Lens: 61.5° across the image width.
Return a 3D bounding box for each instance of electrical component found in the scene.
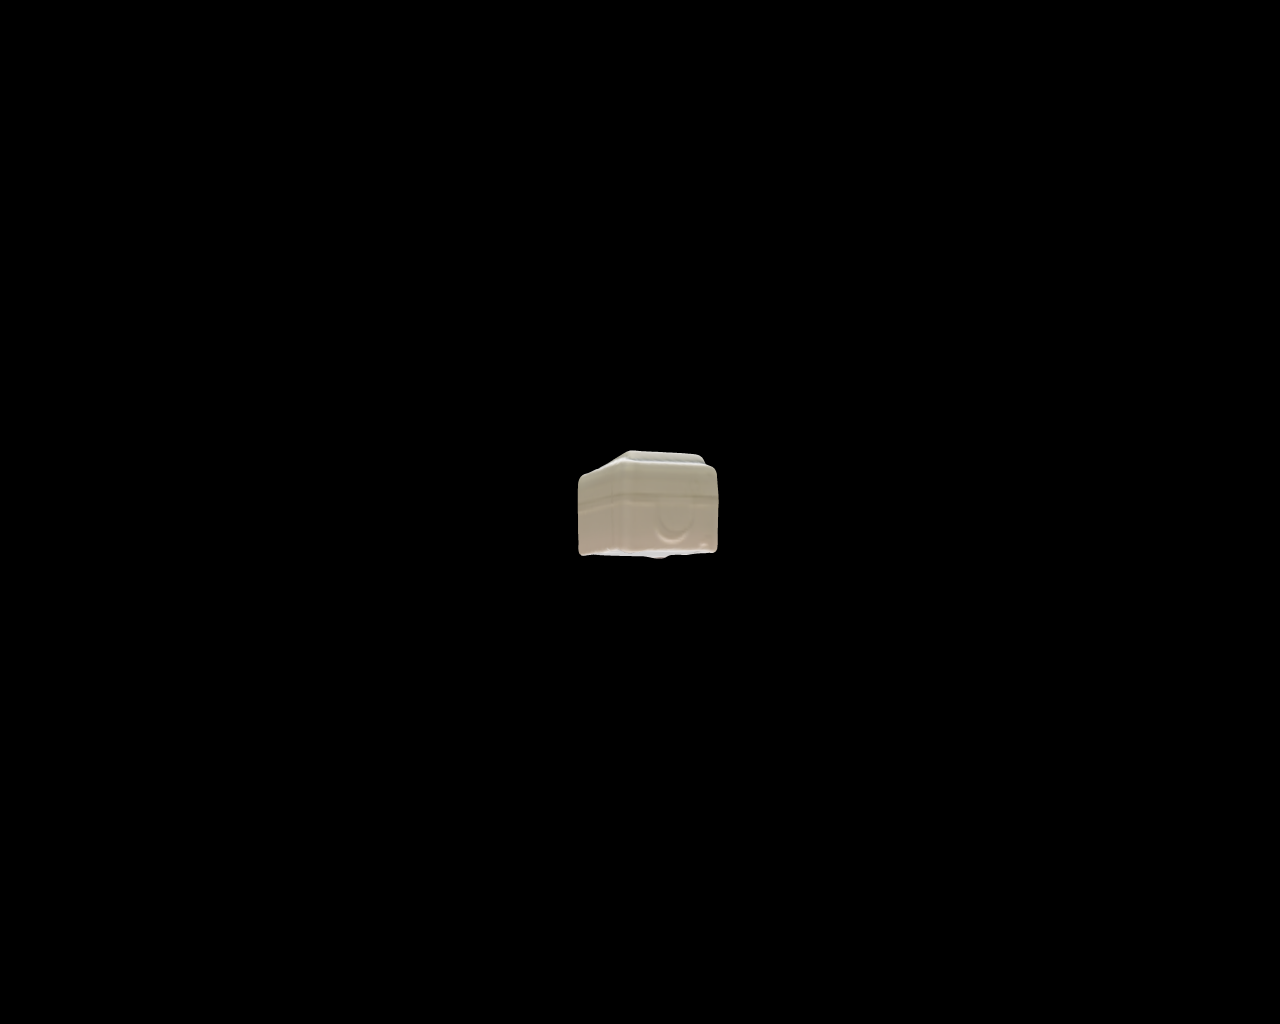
[{"bbox_3d":[0.001,-0.003,0.650,0.062,0.061,0.096,2,-5,-24],"label":"electrical component"}]
